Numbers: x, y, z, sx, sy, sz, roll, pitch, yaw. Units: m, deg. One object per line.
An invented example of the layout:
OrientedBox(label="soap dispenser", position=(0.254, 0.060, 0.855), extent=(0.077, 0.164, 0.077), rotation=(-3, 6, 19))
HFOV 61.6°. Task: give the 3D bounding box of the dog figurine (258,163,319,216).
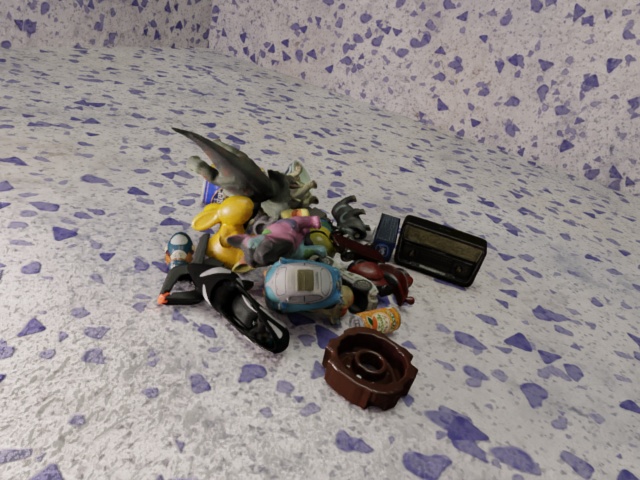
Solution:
OrientedBox(label="dog figurine", position=(-0.113, -0.116, 1.588), extent=(0.190, 0.172, 0.121), rotation=(-34, 60, -16))

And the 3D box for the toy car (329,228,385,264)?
OrientedBox(label="toy car", position=(0.094, 0.033, 1.358), extent=(0.202, 0.053, 0.089), rotation=(20, 35, -45))

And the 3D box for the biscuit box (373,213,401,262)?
OrientedBox(label="biscuit box", position=(0.187, -0.010, 1.540), extent=(0.063, 0.059, 0.203), rotation=(18, 26, 5))

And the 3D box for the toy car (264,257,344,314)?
OrientedBox(label="toy car", position=(-0.034, 0.089, 1.054), extent=(0.162, 0.109, 0.103), rotation=(1, -12, 2))

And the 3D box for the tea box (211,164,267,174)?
OrientedBox(label="tea box", position=(-0.249, -0.182, 1.653), extent=(0.169, 0.068, 0.098), rotation=(1, 28, -22))

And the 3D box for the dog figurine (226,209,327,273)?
OrientedBox(label="dog figurine", position=(-0.107, 0.004, 1.213), extent=(0.219, 0.108, 0.192), rotation=(-13, 20, -23))

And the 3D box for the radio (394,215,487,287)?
OrientedBox(label="radio", position=(0.319, 0.030, 1.445), extent=(0.230, 0.131, 0.073), rotation=(20, 27, 11))

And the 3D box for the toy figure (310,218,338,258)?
OrientedBox(label="toy figure", position=(-0.006, -0.003, 1.396), extent=(0.089, 0.082, 0.180), rotation=(44, 20, -23))

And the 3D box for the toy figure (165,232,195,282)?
OrientedBox(label="toy figure", position=(-0.317, 0.036, 1.205), extent=(0.064, 0.057, 0.155), rotation=(-27, 32, 5))

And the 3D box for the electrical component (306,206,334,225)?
OrientedBox(label="electrical component", position=(-0.009, -0.057, 1.559), extent=(0.102, 0.045, 0.078), rotation=(27, 57, 29))

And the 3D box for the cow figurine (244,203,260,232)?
OrientedBox(label="cow figurine", position=(-0.194, -0.095, 1.441), extent=(0.098, 0.068, 0.167), rotation=(33, 65, 16))

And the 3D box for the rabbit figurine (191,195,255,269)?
OrientedBox(label="rabbit figurine", position=(-0.209, -0.033, 1.262), extent=(0.162, 0.173, 0.122), rotation=(21, 32, 6))

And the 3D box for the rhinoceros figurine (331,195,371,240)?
OrientedBox(label="rhinoceros figurine", position=(0.078, -0.044, 1.488), extent=(0.112, 0.073, 0.190), rotation=(-17, 42, 2))

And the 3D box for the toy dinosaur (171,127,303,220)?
OrientedBox(label="toy dinosaur", position=(-0.178, -0.148, 1.273), extent=(0.192, 0.131, 0.404), rotation=(21, -1, 22))

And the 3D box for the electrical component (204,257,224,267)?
OrientedBox(label="electrical component", position=(-0.252, 0.064, 1.217), extent=(0.094, 0.021, 0.063), rotation=(25, 28, 20))

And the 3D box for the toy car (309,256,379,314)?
OrientedBox(label="toy car", position=(0.051, 0.101, 1.235), extent=(0.202, 0.073, 0.056), rotation=(30, 31, 29))

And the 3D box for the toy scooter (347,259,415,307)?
OrientedBox(label="toy scooter", position=(0.156, 0.107, 1.280), extent=(0.184, 0.075, 0.135), rotation=(7, 28, -23))

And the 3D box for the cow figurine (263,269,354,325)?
OrientedBox(label="cow figurine", position=(-0.020, 0.121, 1.150), extent=(0.195, 0.085, 0.127), rotation=(3, 30, -15))

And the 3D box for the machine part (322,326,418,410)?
OrientedBox(label="machine part", position=(0.091, 0.239, 1.006), extent=(0.179, 0.056, 0.179), rotation=(11, 27, -6))

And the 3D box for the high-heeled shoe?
OrientedBox(label="high-heeled shoe", position=(-0.165, 0.131, 1.027), extent=(0.249, 0.086, 0.145), rotation=(32, 8, -3))
